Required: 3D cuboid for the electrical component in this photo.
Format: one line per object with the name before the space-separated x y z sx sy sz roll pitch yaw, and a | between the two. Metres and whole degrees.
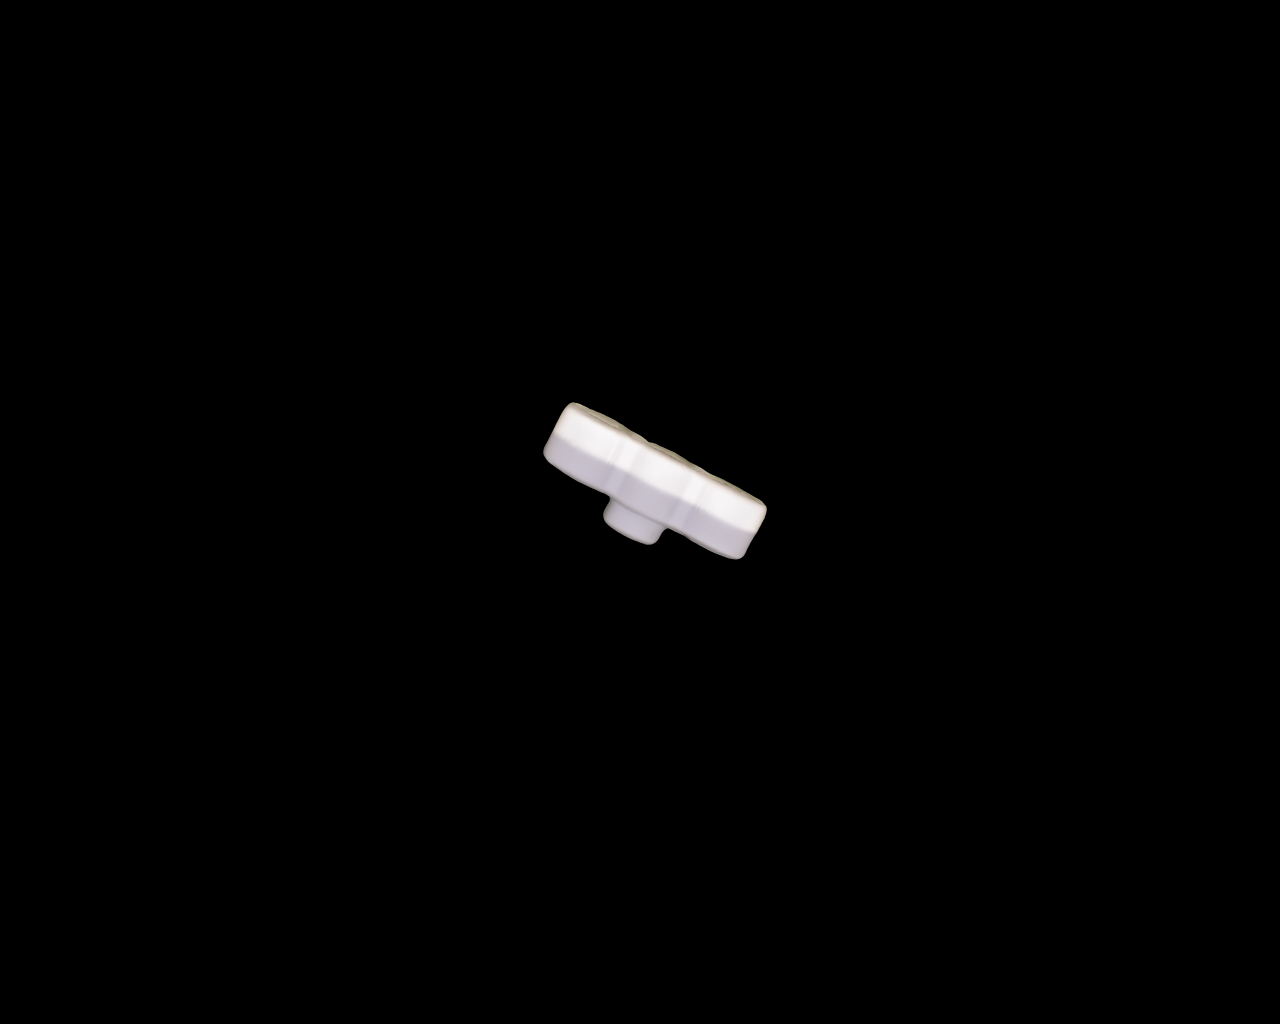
electrical component | 0.001 -0.003 0.650 0.138 0.073 0.052 28 7 -4
